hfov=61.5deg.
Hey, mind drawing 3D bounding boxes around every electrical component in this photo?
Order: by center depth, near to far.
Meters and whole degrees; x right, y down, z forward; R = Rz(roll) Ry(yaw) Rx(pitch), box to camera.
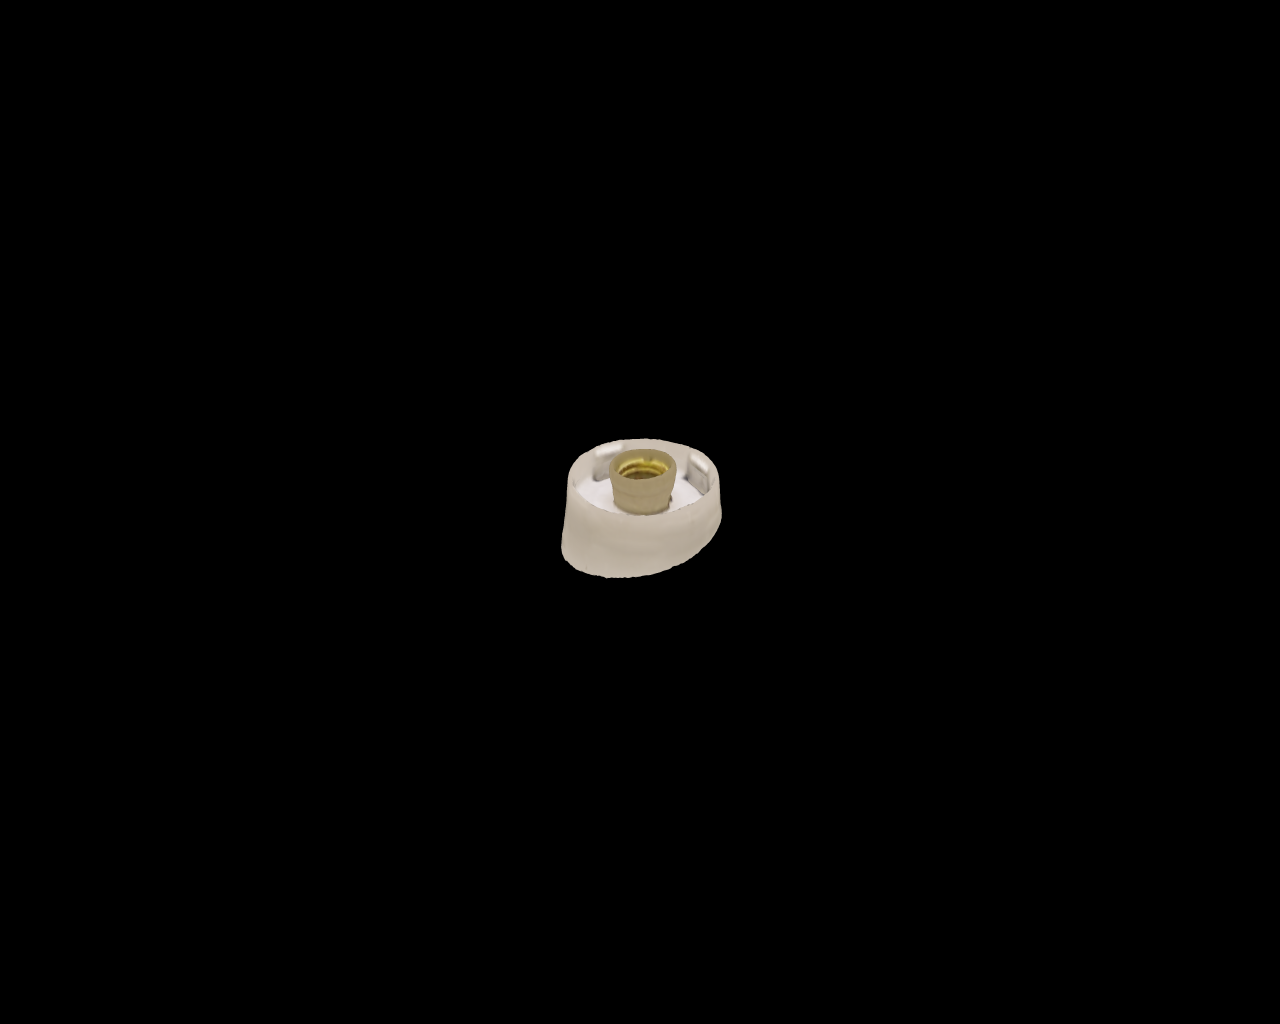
[{"bbox_3d":[0.001,-0.003,0.650,0.099,0.064,0.099,0,33,0],"label":"electrical component"}]
